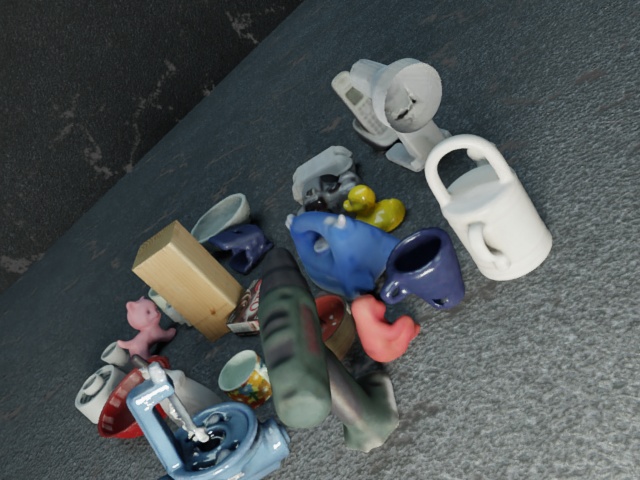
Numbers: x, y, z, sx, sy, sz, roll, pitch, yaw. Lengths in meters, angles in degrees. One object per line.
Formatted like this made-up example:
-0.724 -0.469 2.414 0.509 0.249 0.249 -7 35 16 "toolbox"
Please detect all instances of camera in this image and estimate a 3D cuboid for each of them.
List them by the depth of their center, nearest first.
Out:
0.024 -0.086 1.091 0.143 0.101 0.136 -30 28 19 "camera"

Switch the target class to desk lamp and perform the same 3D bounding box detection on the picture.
0.146 -0.232 1.034 0.118 0.214 0.202 -42 27 -4 "desk lamp"

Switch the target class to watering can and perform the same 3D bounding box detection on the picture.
0.200 -0.054 0.713 0.101 0.194 0.172 -31 28 16 "watering can"

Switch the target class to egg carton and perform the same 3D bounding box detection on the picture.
0.008 -0.137 1.224 0.150 0.069 0.107 -31 28 16 "egg carton"

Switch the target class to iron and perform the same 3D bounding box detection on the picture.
0.009 0.003 0.928 0.119 0.142 0.257 -50 28 -19 "iron"

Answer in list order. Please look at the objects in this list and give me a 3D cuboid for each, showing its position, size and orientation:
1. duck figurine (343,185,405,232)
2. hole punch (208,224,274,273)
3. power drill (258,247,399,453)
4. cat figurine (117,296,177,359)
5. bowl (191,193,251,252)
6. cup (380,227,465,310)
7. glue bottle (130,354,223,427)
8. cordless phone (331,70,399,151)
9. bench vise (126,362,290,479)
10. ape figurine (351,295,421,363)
0.087 -0.058 0.984 0.104 0.086 0.077 -14 36 41 "duck figurine"
-0.169 0.003 1.211 0.101 0.091 0.108 -48 28 -16 "hole punch"
0.002 0.136 0.658 0.075 0.209 0.229 -32 28 14 "power drill"
-0.360 0.176 1.157 0.067 0.118 0.128 -15 36 39 "cat figurine"
-0.219 -0.028 1.339 0.167 0.075 0.167 -30 28 18 "bowl"
0.137 0.055 0.738 0.118 0.095 0.091 -46 27 -12 "cup"
-0.211 0.221 0.836 0.078 0.173 0.037 -28 29 21 "glue bottle"
0.116 -0.294 1.199 0.148 0.185 0.093 -48 28 -17 "cordless phone"
-0.164 0.256 0.671 0.208 0.220 0.121 -50 29 -20 "bench vise"
0.075 0.107 0.740 0.076 0.092 0.077 -46 27 -12 "ape figurine"
